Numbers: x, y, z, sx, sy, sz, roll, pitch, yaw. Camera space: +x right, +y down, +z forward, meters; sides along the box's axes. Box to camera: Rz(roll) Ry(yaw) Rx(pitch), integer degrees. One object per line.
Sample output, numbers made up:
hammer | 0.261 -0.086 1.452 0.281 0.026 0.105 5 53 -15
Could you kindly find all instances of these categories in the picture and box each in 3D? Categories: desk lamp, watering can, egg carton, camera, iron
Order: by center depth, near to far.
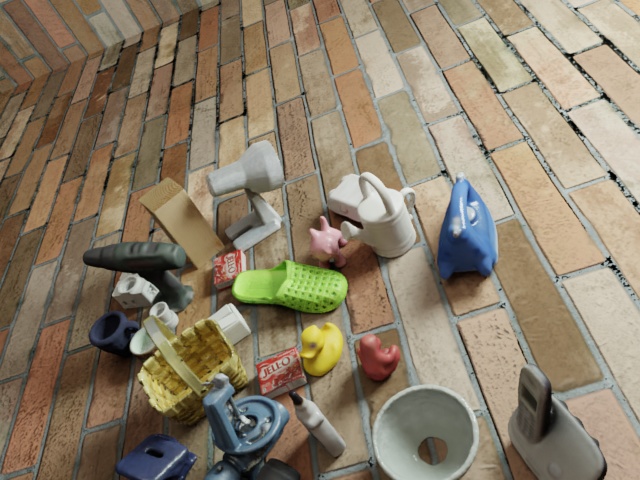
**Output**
camera | -0.077 0.422 0.901 0.142 0.101 0.137 10 55 33
iron | 0.284 -0.051 1.140 0.118 0.142 0.258 -7 47 21
watering can | 0.124 -0.055 1.185 0.100 0.195 0.173 17 59 37
egg carton | 0.089 -0.093 1.331 0.149 0.070 0.107 23 63 40
desk lamp | -0.167 -0.109 1.369 0.203 0.214 0.117 -35 43 -7

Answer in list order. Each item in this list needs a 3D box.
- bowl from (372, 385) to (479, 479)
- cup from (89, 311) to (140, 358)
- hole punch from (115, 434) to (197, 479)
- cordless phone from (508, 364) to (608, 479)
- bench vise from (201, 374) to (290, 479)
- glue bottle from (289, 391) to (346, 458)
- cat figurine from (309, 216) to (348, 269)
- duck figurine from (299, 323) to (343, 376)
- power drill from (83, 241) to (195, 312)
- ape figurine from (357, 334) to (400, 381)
bowl | 0.170 0.317 0.896 0.167 0.075 0.167 -14 45 15
cup | -0.440 0.217 1.283 0.117 0.095 0.091 -13 45 16
hole punch | -0.297 0.402 1.038 0.108 0.091 0.101 5 52 31
cordless phone | 0.322 0.263 0.790 0.094 0.185 0.147 -32 43 -5
bench vise | -0.137 0.328 0.933 0.121 0.220 0.207 -6 47 22
glue bottle | -0.013 0.292 0.939 0.037 0.174 0.077 -42 45 -15
cat figurine | 0.011 0.004 1.242 0.067 0.118 0.127 -13 45 16
duck figurine | -0.005 0.196 1.091 0.077 0.086 0.105 10 55 34
power drill | -0.392 0.080 1.305 0.229 0.209 0.075 -11 46 17
ape figurine | 0.098 0.203 1.028 0.077 0.092 0.076 12 56 35
